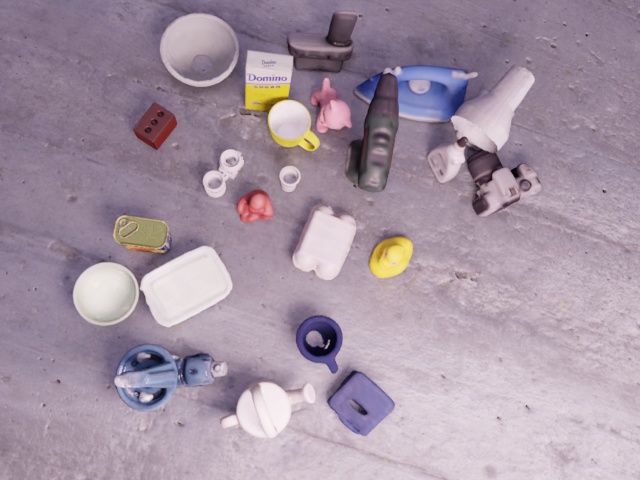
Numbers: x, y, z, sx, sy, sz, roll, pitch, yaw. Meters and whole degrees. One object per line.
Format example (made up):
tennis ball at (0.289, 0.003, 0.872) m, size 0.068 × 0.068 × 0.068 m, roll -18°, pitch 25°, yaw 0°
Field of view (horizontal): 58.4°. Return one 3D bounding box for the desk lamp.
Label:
desk lamp at (0.363, -0.272, 1.227) m, size 0.118 × 0.213 × 0.203 m, roll 38°, pitch 76°, yaw 2°

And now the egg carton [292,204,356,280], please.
egg carton at (0.011, 0.004, 1.199) m, size 0.107 × 0.069 × 0.150 m, roll 21°, pitch 77°, yaw -2°

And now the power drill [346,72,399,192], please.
power drill at (0.109, -0.199, 1.182) m, size 0.075 × 0.208 × 0.230 m, roll 8°, pitch 77°, yaw -5°

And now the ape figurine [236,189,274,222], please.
ape figurine at (-0.131, -0.073, 1.185) m, size 0.078 × 0.092 × 0.076 m, roll 30°, pitch 76°, yaw 0°

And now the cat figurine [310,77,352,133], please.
cat figurine at (0.026, -0.288, 1.237) m, size 0.067 × 0.117 × 0.128 m, roll -13°, pitch 80°, yaw -9°

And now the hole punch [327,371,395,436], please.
hole punch at (0.080, 0.325, 1.130) m, size 0.108 × 0.091 × 0.101 m, roll 42°, pitch 77°, yaw 3°

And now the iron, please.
iron at (0.211, -0.344, 1.260) m, size 0.258 × 0.141 × 0.119 m, roll 3°, pitch 78°, yaw -6°

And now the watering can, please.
watering can at (-0.097, 0.308, 1.058) m, size 0.173 × 0.194 × 0.101 m, roll -40°, pitch 85°, yaw -13°

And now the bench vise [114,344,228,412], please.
bench vise at (-0.281, 0.234, 1.037) m, size 0.207 × 0.219 × 0.121 m, roll -23°, pitch 82°, yaw -11°

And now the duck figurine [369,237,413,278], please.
duck figurine at (0.156, 0.031, 1.203) m, size 0.105 × 0.086 × 0.077 m, roll -39°, pitch 85°, yaw -13°

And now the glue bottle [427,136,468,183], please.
glue bottle at (0.279, -0.182, 1.218) m, size 0.037 × 0.173 × 0.078 m, roll -22°, pitch 82°, yaw -11°

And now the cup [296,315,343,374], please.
cup at (0.001, 0.211, 1.142) m, size 0.092 × 0.095 × 0.118 m, roll -26°, pitch 83°, yaw -11°

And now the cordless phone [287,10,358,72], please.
cordless phone at (0.006, -0.446, 1.232) m, size 0.147 × 0.185 × 0.094 m, roll -3°, pitch 79°, yaw -8°

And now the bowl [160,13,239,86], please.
bowl at (-0.258, -0.401, 1.246) m, size 0.167 × 0.074 × 0.167 m, roll 1°, pitch 78°, yaw -7°

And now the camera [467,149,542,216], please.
camera at (0.396, -0.140, 1.262) m, size 0.143 × 0.100 × 0.137 m, roll -23°, pitch 82°, yaw -11°
